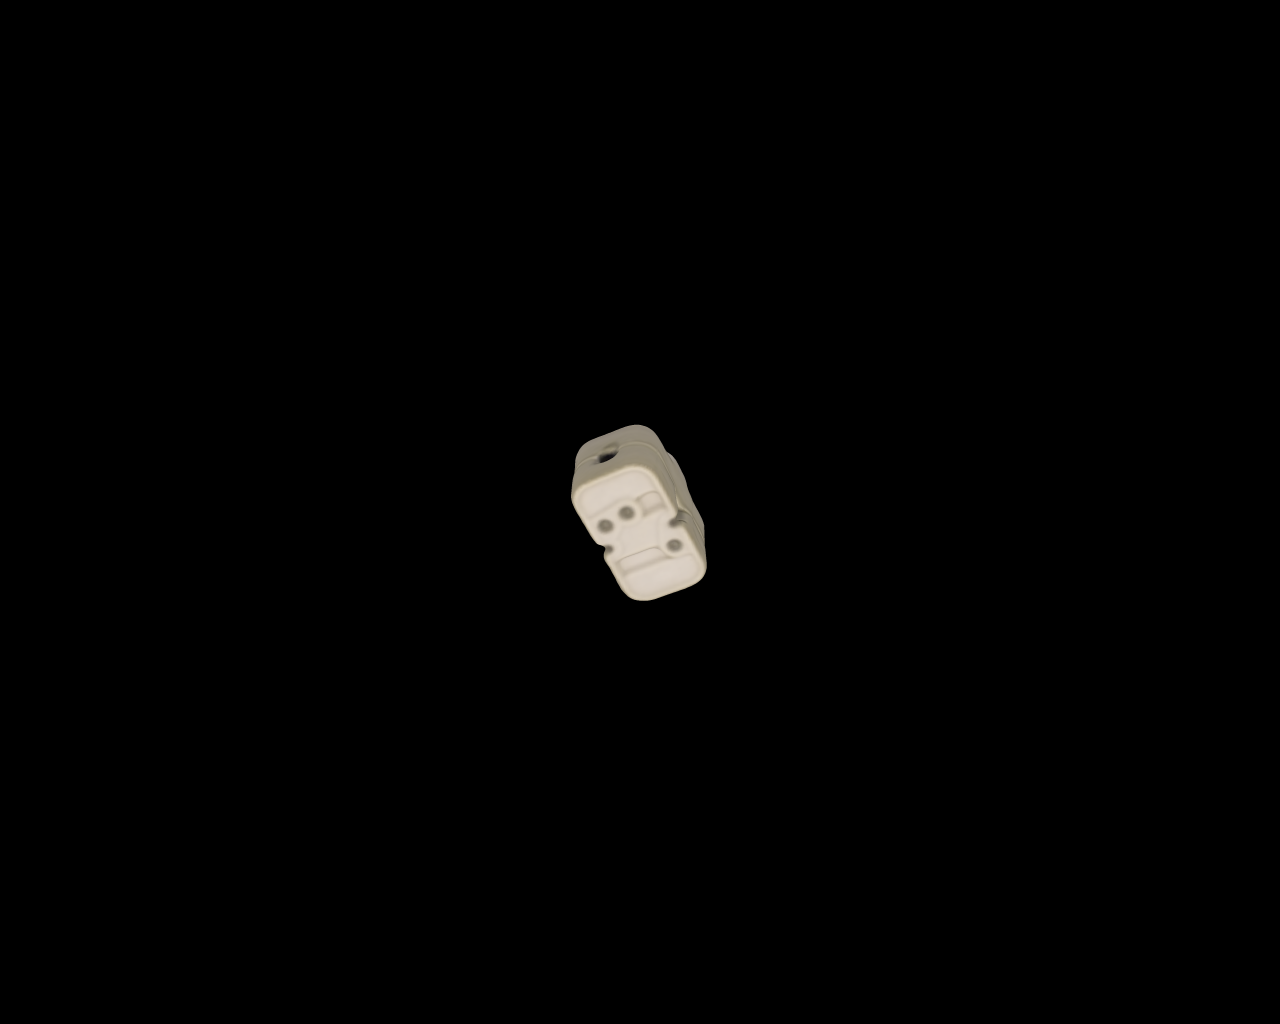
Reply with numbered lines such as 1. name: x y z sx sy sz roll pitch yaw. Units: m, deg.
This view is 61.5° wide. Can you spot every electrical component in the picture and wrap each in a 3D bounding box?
1. electrical component: 0.001 -0.003 0.650 0.054 0.095 0.059 -21 32 14
